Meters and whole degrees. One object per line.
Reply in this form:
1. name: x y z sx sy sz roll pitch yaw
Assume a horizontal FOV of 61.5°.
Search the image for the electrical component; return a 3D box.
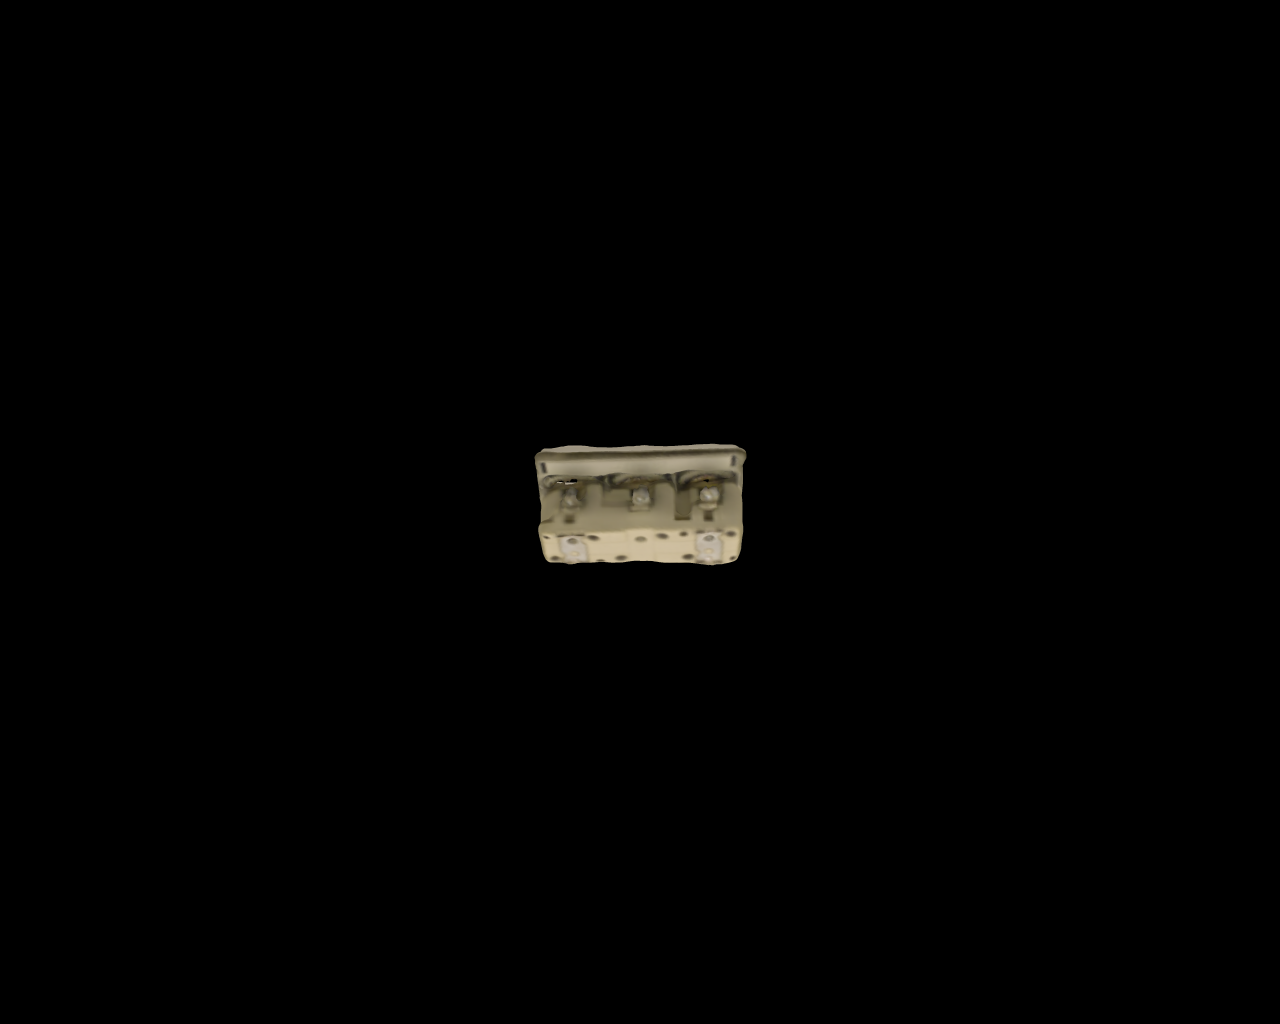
1. electrical component: 0.001 -0.003 0.650 0.121 0.063 0.078 0 -32 0
